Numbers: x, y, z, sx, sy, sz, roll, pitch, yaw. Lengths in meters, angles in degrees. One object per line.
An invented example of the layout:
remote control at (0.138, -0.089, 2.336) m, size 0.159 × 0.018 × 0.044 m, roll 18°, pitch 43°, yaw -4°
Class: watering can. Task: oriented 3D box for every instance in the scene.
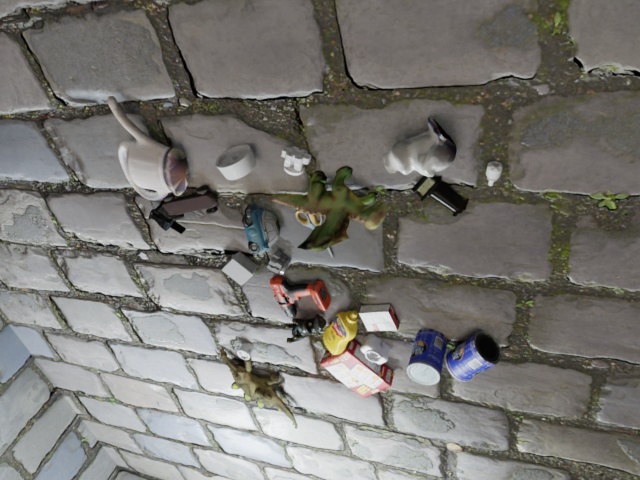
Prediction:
watering can at (-0.512, -0.255, 1.537) m, size 0.225 × 0.106 × 0.339 m, roll 11°, pitch 131°, yaw 16°

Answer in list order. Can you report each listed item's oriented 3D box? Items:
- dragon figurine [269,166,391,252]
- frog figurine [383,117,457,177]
dragon figurine at (0.004, -0.068, 1.355) m, size 0.408 × 0.248 × 0.120 m, roll -9°, pitch 128°, yaw 29°
frog figurine at (0.232, -0.195, 1.202) m, size 0.121 × 0.140 × 0.157 m, roll 28°, pitch 120°, yaw -38°
